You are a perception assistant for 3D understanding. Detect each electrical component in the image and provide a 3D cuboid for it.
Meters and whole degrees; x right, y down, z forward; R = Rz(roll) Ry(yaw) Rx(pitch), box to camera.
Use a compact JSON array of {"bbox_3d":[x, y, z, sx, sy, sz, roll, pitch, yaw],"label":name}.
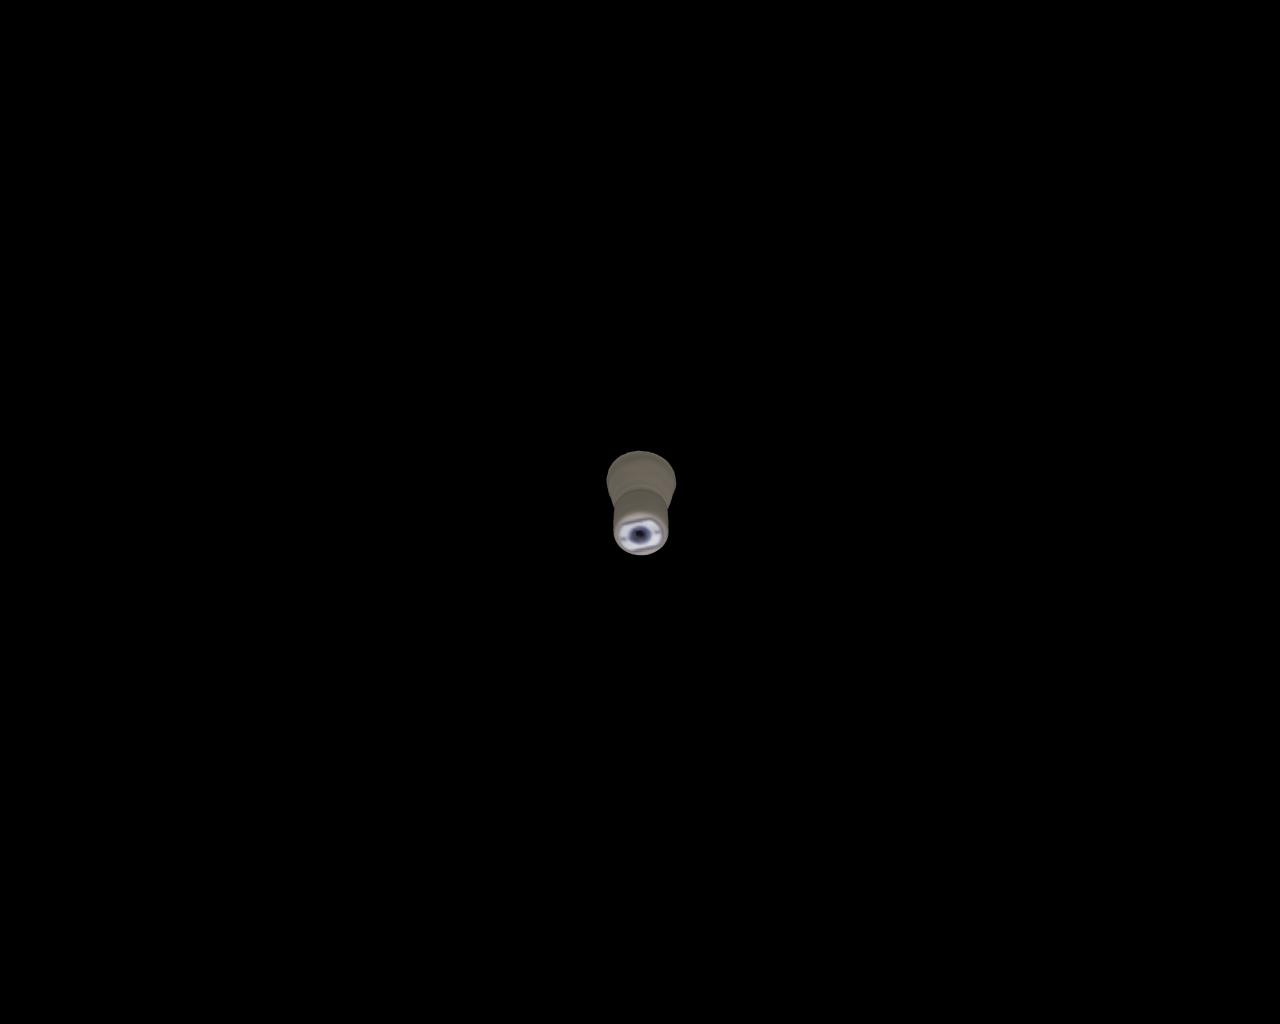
[{"bbox_3d":[0.001,-0.003,0.650,0.044,0.044,0.065,0,34,0],"label":"electrical component"}]
